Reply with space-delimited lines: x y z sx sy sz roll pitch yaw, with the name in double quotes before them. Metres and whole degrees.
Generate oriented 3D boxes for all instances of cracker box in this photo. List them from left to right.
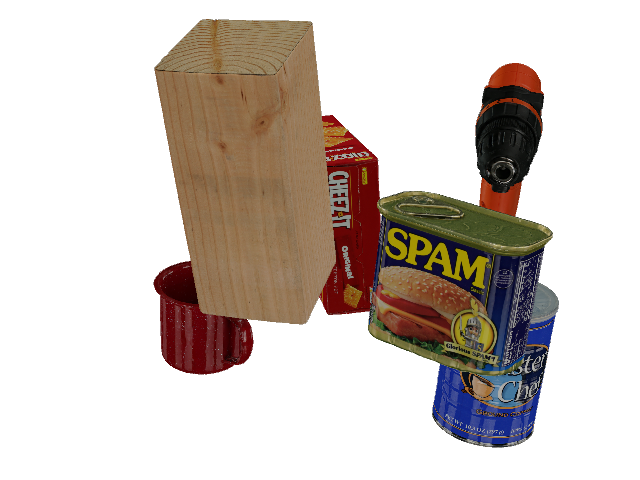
"cracker box" 0.010 -0.034 1.167 0.072 0.164 0.214 -8 20 -9

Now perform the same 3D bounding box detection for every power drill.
"power drill" 0.151 -0.036 0.895 0.057 0.188 0.184 10 32 10

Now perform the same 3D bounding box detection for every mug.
"mug" -0.105 0.080 1.026 0.117 0.081 0.093 25 34 38

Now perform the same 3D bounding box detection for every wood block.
"wood block" -0.050 -0.049 0.791 0.090 0.206 0.090 5 35 17

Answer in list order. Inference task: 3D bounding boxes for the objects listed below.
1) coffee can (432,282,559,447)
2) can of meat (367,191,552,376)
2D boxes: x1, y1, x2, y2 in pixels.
"coffee can" 0.168 0.114 1.037 0.103 0.140 0.103 5 23 -2
"can of meat" 0.079 0.025 0.636 0.102 0.084 0.057 19 23 33
